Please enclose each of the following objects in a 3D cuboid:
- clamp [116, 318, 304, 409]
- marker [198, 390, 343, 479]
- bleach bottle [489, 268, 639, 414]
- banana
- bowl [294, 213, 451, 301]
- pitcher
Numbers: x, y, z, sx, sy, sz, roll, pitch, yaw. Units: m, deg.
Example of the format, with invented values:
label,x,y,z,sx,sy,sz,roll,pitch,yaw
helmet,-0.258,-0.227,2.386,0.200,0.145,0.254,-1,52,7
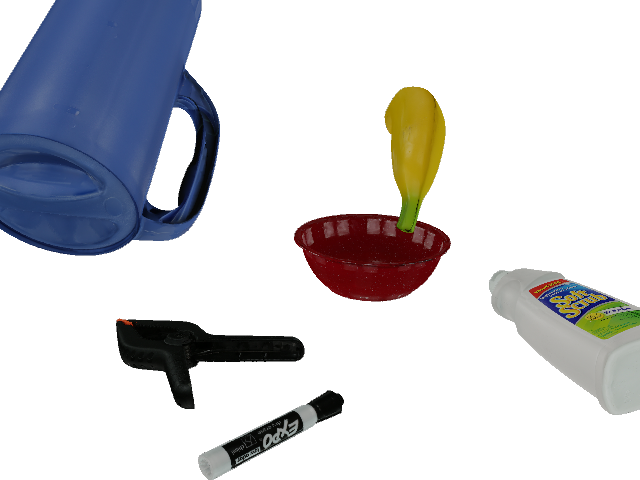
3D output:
label,x,y,z,sx,sy,sz,roll,pitch,yaw
clamp,-0.145,0.117,1.089,0.210,0.036,0.164,9,19,34
marker,-0.032,0.135,0.753,0.120,0.020,0.020,-22,13,-34
bleach bottle,0.232,0.079,1.011,0.102,0.068,0.251,-14,20,-20
banana,0.065,-0.079,0.788,0.037,0.070,0.197,24,25,-8
bowl,0.053,0.021,1.104,0.162,0.055,0.162,1,18,-1
pitcher,-0.161,-0.114,0.823,0.145,0.242,0.149,-6,-41,24
